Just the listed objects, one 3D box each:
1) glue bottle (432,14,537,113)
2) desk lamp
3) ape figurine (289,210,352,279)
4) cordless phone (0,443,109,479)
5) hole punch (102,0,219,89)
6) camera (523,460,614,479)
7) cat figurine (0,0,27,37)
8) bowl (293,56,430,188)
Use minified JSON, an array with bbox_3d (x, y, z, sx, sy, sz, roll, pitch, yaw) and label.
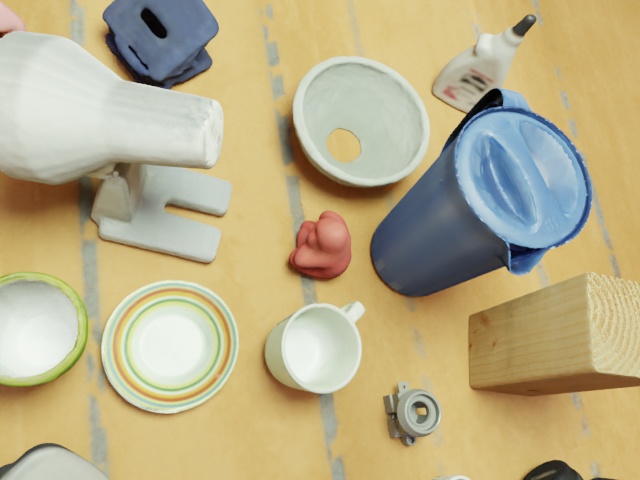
[{"bbox_3d":[0.211,-0.223,0.715,0.078,0.173,0.037,22,67,-9],"label":"glue bottle"},{"bbox_3d":[-0.173,-0.078,0.521,0.203,0.213,0.118,14,68,-12],"label":"desk lamp"},{"bbox_3d":[0.006,0.002,0.618,0.078,0.092,0.076,-32,84,-24],"label":"ape figurine"},{"bbox_3d":[-0.230,0.225,0.417,0.094,0.184,0.148,35,65,-3],"label":"cordless phone"},{"bbox_3d":[-0.177,-0.231,0.639,0.101,0.091,0.108,-39,86,-25],"label":"hole punch"},{"bbox_3d":[0.291,0.297,0.605,0.143,0.100,0.137,-33,84,-24],"label":"camera"},{"bbox_3d":[-0.360,-0.218,0.562,0.067,0.117,0.128,34,65,-4],"label":"cat figurine"},{"bbox_3d":[0.041,-0.129,0.683,0.168,0.074,0.167,6,71,-16],"label":"bowl"}]
